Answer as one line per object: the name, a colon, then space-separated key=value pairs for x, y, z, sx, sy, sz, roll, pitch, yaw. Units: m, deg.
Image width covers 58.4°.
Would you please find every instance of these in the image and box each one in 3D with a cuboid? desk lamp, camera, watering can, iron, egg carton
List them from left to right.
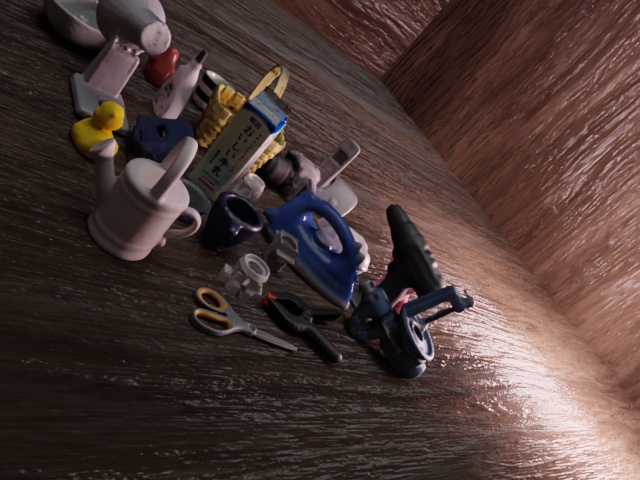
desk lamp: x=-0.353 y=-0.337 z=1.041 sx=0.118 sy=0.213 sz=0.203 roll=21 pitch=33 yaw=-44
watering can: x=-0.242 y=-0.072 z=0.805 sx=0.174 sy=0.193 sz=0.100 roll=23 pitch=31 yaw=-41
camera: x=-0.076 y=-0.170 z=1.368 sx=0.137 sy=0.100 sz=0.143 roll=29 pitch=27 yaw=-32
iron: x=0.011 y=0.004 z=1.167 sx=0.258 sy=0.141 sz=0.119 roll=47 pitch=23 yaw=6
egg carton: x=0.048 y=0.013 z=1.307 sx=0.151 sy=0.069 sz=0.107 roll=35 pitch=25 yaw=-22

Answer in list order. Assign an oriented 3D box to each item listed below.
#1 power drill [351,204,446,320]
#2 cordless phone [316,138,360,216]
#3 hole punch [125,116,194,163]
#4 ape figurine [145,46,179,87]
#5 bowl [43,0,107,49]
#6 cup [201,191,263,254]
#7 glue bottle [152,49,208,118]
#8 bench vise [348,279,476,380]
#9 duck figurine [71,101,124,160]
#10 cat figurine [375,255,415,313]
power drill: x=0.152 y=0.069 z=1.208 sx=0.229 sy=0.208 sz=0.076 roll=54 pitch=25 yaw=22
cordless phone: x=0.051 y=-0.153 z=1.443 sx=0.147 sy=0.184 sz=0.094 roll=46 pitch=23 yaw=2
hole punch: x=-0.290 y=-0.179 z=1.038 sx=0.101 sy=0.091 sz=0.108 roll=25 pitch=30 yaw=-39
ape figurine: x=-0.351 y=-0.398 z=1.303 sx=0.078 sy=0.092 sz=0.076 roll=41 pitch=23 yaw=-9
bowl: x=-0.491 y=-0.444 z=1.168 sx=0.168 sy=0.074 sz=0.167 roll=36 pitch=24 yaw=-19
cup: x=-0.160 y=-0.015 z=0.973 sx=0.092 sy=0.094 sz=0.117 roll=37 pitch=24 yaw=-18
glue bottle: x=-0.285 y=-0.325 z=1.186 sx=0.037 sy=0.173 sz=0.078 roll=17 pitch=35 yaw=-48
bench vise: x=0.173 y=0.146 z=1.098 sx=0.208 sy=0.219 sz=0.121 roll=37 pitch=24 yaw=-17
duck figurine: x=-0.357 y=-0.187 z=0.945 sx=0.078 sy=0.086 sz=0.104 roll=26 pitch=29 yaw=-37
cat figurine: x=0.193 y=0.090 z=1.359 sx=0.067 sy=0.117 sz=0.127 roll=27 pitch=29 yaw=-36
